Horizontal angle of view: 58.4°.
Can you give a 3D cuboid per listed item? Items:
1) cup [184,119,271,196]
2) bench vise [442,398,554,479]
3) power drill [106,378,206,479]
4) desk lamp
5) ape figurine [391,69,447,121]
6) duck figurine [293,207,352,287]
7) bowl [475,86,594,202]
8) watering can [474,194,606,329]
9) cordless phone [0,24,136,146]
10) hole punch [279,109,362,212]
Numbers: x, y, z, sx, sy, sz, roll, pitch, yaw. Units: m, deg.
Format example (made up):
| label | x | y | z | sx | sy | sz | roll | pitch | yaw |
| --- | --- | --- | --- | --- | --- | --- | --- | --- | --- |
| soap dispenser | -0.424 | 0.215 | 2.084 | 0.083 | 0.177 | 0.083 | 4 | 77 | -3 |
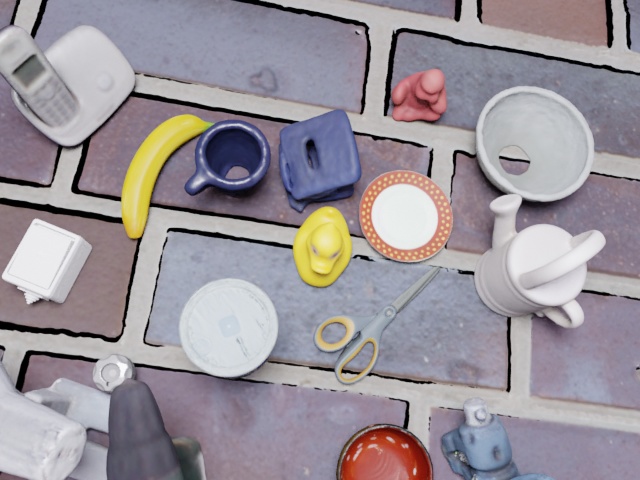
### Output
| label | x | y | z | sx | sy | sz | roll | pitch | yaw |
| --- | --- | --- | --- | --- | --- | --- | --- | --- | --- |
| cup | -0.119 | -0.085 | 0.729 | 0.118 | 0.095 | 0.091 | -41 | 84 | -14 |
| bench vise | 0.205 | 0.282 | 0.610 | 0.121 | 0.219 | 0.207 | -37 | 83 | -14 |
| power drill | -0.162 | 0.257 | 0.578 | 0.076 | 0.208 | 0.229 | -11 | 77 | -9 |
| desk lamp | -0.296 | 0.185 | 0.577 | 0.203 | 0.213 | 0.118 | 19 | 74 | -2 |
| ape figurine | 0.145 | -0.205 | 0.793 | 0.078 | 0.092 | 0.076 | 38 | 75 | 4 |
| duck figurine | 0.007 | 0.003 | 0.727 | 0.077 | 0.086 | 0.104 | 12 | 75 | -3 |
| bowl | 0.286 | -0.123 | 0.799 | 0.167 | 0.074 | 0.167 | 2 | 76 | -6 |
| watering can | 0.263 | 0.027 | 0.695 | 0.173 | 0.194 | 0.101 | 37 | 75 | 3 |
| cordless phone | -0.311 | -0.210 | 0.691 | 0.094 | 0.185 | 0.148 | 35 | 75 | 3 |
| hole punch | -0.003 | -0.104 | 0.750 | 0.101 | 0.091 | 0.108 | -11 | 77 | -9 |
